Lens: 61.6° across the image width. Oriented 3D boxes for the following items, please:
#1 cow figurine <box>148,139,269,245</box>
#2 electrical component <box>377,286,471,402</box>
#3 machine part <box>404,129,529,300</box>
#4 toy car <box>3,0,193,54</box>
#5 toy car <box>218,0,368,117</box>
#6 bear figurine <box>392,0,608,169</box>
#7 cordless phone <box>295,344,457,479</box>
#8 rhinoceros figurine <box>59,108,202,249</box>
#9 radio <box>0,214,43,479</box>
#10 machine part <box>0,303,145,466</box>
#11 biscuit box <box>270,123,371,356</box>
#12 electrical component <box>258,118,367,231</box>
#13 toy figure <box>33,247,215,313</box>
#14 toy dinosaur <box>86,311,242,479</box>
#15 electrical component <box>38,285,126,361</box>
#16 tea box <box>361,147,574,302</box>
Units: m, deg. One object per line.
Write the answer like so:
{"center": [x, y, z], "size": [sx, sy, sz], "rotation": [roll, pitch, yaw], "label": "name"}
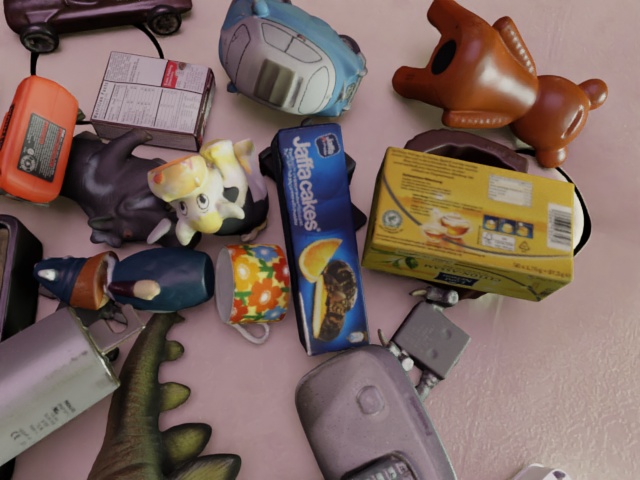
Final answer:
{"center": [-0.092, -0.035, 0.476], "size": [0.068, 0.167, 0.098], "rotation": [-19, 99, 13], "label": "cow figurine"}
{"center": [0.099, 0.093, 0.512], "size": [0.078, 0.045, 0.102], "rotation": [43, 72, 11], "label": "electrical component"}
{"center": [0.142, -0.027, 0.553], "size": [0.179, 0.056, 0.179], "rotation": [2, 69, -4], "label": "machine part"}
{"center": [-0.249, -0.269, 0.604], "size": [0.202, 0.053, 0.089], "rotation": [-12, 69, -8], "label": "toy car"}
{"center": [-0.039, -0.176, 0.550], "size": [0.162, 0.109, 0.103], "rotation": [29, 40, -2], "label": "toy car"}
{"center": [0.200, -0.168, 0.589], "size": [0.196, 0.120, 0.132], "rotation": [15, 24, -26], "label": "bear figurine"}
{"center": [0.003, 0.179, 0.426], "size": [0.184, 0.088, 0.146], "rotation": [-18, 73, -28], "label": "cordless phone"}
{"center": [-0.198, -0.051, 0.520], "size": [0.190, 0.073, 0.112], "rotation": [28, 69, 5], "label": "rhinoceros figurine"}
{"center": [-0.325, 0.094, 0.456], "size": [0.131, 0.073, 0.229], "rotation": [0, 70, -7], "label": "radio"}
{"center": [-0.237, 0.123, 0.381], "size": [0.243, 0.079, 0.079], "rotation": [-32, 76, -23], "label": "machine part"}
{"center": [-0.001, -0.001, 0.492], "size": [0.059, 0.063, 0.202], "rotation": [-9, 93, -8], "label": "biscuit box"}
{"center": [-0.001, -0.058, 0.555], "size": [0.075, 0.047, 0.119], "rotation": [-37, 76, -15], "label": "electrical component"}
{"center": [-0.173, 0.036, 0.473], "size": [0.155, 0.064, 0.058], "rotation": [-2, 76, 2], "label": "toy figure"}
{"center": [-0.150, 0.244, 0.410], "size": [0.199, 0.105, 0.471], "rotation": [0, 65, -13], "label": "toy dinosaur"}
{"center": [-0.224, 0.074, 0.501], "size": [0.094, 0.021, 0.063], "rotation": [20, 71, 2], "label": "electrical component"}
{"center": [0.129, -0.012, 0.480], "size": [0.170, 0.068, 0.098], "rotation": [13, 68, 2], "label": "tea box"}
